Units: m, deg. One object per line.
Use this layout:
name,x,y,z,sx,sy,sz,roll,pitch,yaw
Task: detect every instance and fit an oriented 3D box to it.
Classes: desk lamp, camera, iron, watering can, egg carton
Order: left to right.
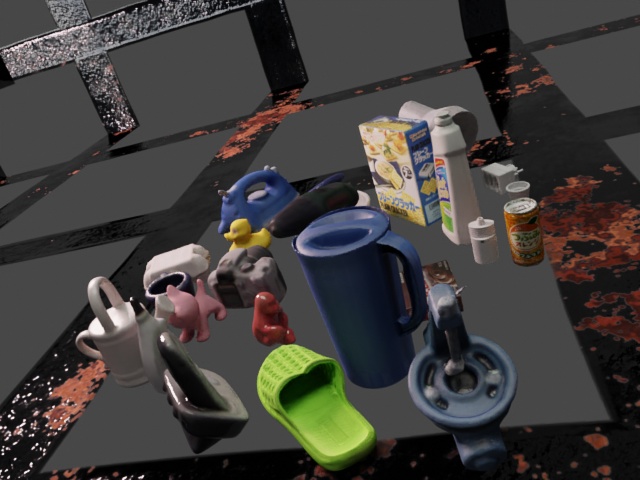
watering can,-0.335,0.146,0.986,0.173,0.194,0.100,-27,27,-18
egg carton,-0.316,0.068,1.271,0.150,0.069,0.107,-19,26,-2
camera,-0.135,0.059,1.136,0.142,0.101,0.137,-5,29,26
iron,-0.151,-0.112,1.439,0.118,0.142,0.259,5,34,39
desk lamp,0.253,-0.201,1.269,0.118,0.214,0.202,-28,28,-20

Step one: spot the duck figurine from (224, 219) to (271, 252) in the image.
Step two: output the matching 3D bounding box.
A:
duck figurine,-0.168,-0.009,1.309,0.104,0.086,0.077,-23,26,-9

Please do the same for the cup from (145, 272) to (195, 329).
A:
cup,-0.284,0.118,1.121,0.092,0.095,0.117,-26,27,-15

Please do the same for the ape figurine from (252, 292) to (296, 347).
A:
ape figurine,-0.084,0.130,0.972,0.076,0.092,0.078,-6,28,23

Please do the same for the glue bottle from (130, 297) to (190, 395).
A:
glue bottle,-0.267,0.163,0.930,0.037,0.173,0.078,-2,30,30

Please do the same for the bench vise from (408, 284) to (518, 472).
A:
bench vise,0.144,0.131,0.676,0.121,0.220,0.207,-23,26,-10

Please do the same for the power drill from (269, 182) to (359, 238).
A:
power drill,0.009,0.004,1.028,0.075,0.209,0.230,1,32,34

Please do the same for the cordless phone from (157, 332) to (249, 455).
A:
cordless phone,-0.183,0.190,0.810,0.094,0.185,0.147,-29,28,-21

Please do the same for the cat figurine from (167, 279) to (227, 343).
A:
cat figurine,-0.239,0.125,1.053,0.067,0.118,0.128,-6,28,24

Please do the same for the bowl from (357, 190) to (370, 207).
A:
bowl,0.037,-0.041,1.252,0.167,0.075,0.167,-14,26,7

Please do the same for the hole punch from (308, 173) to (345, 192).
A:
hole punch,0.006,-0.112,1.395,0.109,0.091,0.100,-34,30,-29
